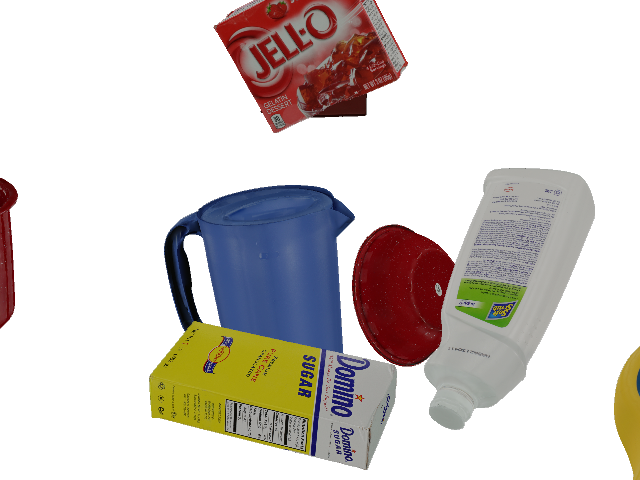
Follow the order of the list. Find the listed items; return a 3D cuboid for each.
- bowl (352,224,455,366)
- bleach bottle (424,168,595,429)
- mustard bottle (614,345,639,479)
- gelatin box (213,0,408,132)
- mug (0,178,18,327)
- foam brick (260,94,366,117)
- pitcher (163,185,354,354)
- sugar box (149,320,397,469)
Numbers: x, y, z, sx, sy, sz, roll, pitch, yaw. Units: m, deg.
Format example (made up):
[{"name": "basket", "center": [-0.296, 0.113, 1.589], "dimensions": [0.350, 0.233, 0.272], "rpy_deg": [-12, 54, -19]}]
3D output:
[{"name": "bowl", "center": [0.109, 0.058, 1.185], "dimensions": [0.055, 0.162, 0.161], "rpy_deg": [-12, -9, 44]}, {"name": "bleach bottle", "center": [0.143, 0.046, 0.878], "dimensions": [0.103, 0.068, 0.250], "rpy_deg": [4, 47, 35]}, {"name": "mustard bottle", "center": [0.196, 0.096, 0.530], "dimensions": [0.096, 0.058, 0.191], "rpy_deg": [4, 39, 10]}, {"name": "gelatin box", "center": [-0.006, -0.112, 0.612], "dimensions": [0.089, 0.073, 0.030], "rpy_deg": [-20, 20, 28]}, {"name": "mug", "center": [-0.235, 0.015, 0.636], "dimensions": [0.093, 0.081, 0.117], "rpy_deg": [17, 28, 27]}, {"name": "foam brick", "center": [-0.005, -0.130, 0.888], "dimensions": [0.078, 0.051, 0.053], "rpy_deg": [-7, 16, -39]}, {"name": "pitcher", "center": [-0.050, 0.074, 1.048], "dimensions": [0.144, 0.243, 0.149], "rpy_deg": [-19, 21, -34]}, {"name": "sugar box", "center": [-0.035, 0.117, 0.832], "dimensions": [0.176, 0.048, 0.093], "rpy_deg": [8, 27, 14]}]
